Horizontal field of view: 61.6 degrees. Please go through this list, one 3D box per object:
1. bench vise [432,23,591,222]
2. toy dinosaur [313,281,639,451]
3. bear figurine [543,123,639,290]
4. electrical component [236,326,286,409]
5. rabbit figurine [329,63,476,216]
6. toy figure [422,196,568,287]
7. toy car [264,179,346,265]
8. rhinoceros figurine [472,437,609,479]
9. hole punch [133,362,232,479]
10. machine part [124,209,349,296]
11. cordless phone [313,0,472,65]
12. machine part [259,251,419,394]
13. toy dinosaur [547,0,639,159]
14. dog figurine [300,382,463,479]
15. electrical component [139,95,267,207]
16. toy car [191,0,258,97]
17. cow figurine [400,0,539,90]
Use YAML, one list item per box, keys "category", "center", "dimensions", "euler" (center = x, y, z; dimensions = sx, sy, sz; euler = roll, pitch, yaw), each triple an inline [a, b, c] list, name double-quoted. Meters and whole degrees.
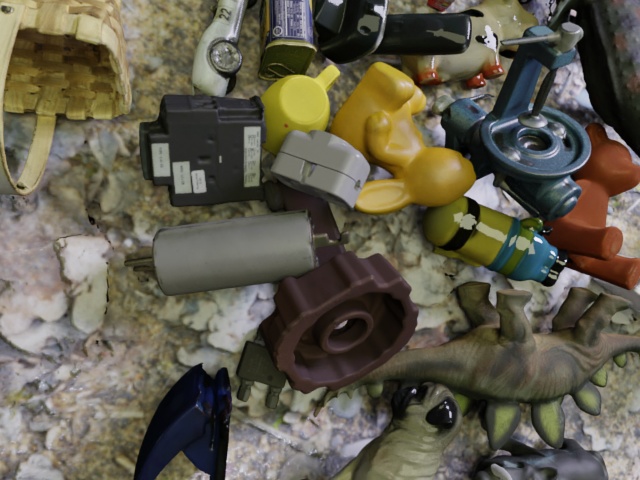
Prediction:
- category: "bench vise"
  center: [0.222, -0.143, 0.611]
  dimensions: [0.129, 0.240, 0.224]
  euler: [-17, 55, -13]
- category: "toy dinosaur"
  center: [0.228, 0.154, 0.671]
  dimensions: [0.472, 0.105, 0.198]
  euler: [2, 90, -4]
- category: "bear figurine"
  center: [0.382, -0.052, 0.716]
  dimensions: [0.120, 0.132, 0.196]
  euler: [40, 81, -35]
- category: "electrical component"
  center: [-0.063, 0.148, 0.635]
  dimensions: [0.063, 0.021, 0.094]
  euler: [18, 81, -13]
- category: "rabbit figurine"
  center: [0.095, -0.098, 0.630]
  dimensions: [0.173, 0.122, 0.162]
  euler: [39, 95, 8]
- category: "toy figure"
  center: [0.216, -0.003, 0.669]
  dimensions: [0.180, 0.089, 0.082]
  euler: [27, 77, 10]
- category: "toy car"
  center: [-0.001, -0.002, 0.646]
  dimensions: [0.089, 0.053, 0.202]
  euler: [-20, 90, 5]
- category: "rhinoceros figurine"
  center: [0.265, 0.296, 0.663]
  dimensions: [0.190, 0.112, 0.073]
  euler: [2, 95, -22]
- category: "hole punch"
  center: [-0.139, 0.195, 0.561]
  dimensions: [0.092, 0.142, 0.115]
  euler: [9, 96, -10]
- category: "machine part"
  center: [-0.089, 0.014, 0.587]
  dimensions: [0.243, 0.079, 0.079]
  euler: [-8, 88, 1]
- category: "cordless phone"
  center: [0.090, -0.287, 0.639]
  dimensions: [0.184, 0.088, 0.146]
  euler: [6, 84, 11]
- category: "machine part"
  center: [0.023, 0.091, 0.589]
  dimensions: [0.179, 0.056, 0.179]
  euler: [-16, 133, -17]
- category: "toy dinosaur"
  center: [0.397, -0.233, 0.711]
  dimensions: [0.192, 0.131, 0.404]
  euler: [-17, 86, -27]
- category: "dog figurine"
  center: [0.096, 0.264, 0.609]
  dimensions: [0.190, 0.172, 0.121]
  euler: [-40, 56, -10]
- category: "electrical component"
  center: [-0.128, -0.099, 0.591]
  dimensions: [0.134, 0.058, 0.114]
  euler: [-3, 119, -16]
- category: "toy car"
  center: [-0.107, -0.253, 0.624]
  dimensions: [0.056, 0.073, 0.201]
  euler: [14, 82, -14]
- category: "cow figurine"
  center: [0.195, -0.266, 0.703]
  dimensions: [0.195, 0.085, 0.127]
  euler: [-11, 93, -13]
